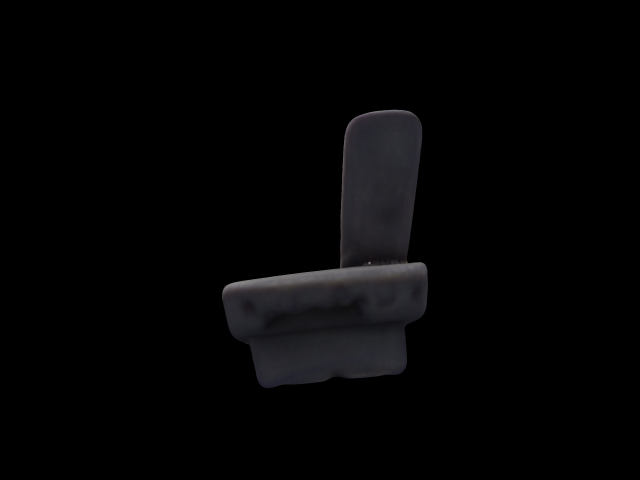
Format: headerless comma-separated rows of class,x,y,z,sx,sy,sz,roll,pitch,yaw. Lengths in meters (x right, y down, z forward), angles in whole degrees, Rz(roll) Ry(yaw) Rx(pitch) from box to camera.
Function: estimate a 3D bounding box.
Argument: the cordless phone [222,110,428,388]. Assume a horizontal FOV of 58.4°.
cordless phone,0.004,0.001,0.400,0.148,0.185,0.094,-7,27,-14
